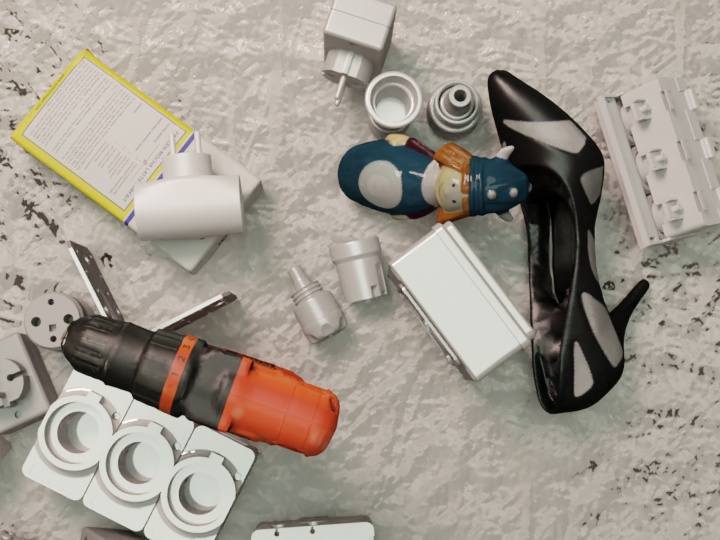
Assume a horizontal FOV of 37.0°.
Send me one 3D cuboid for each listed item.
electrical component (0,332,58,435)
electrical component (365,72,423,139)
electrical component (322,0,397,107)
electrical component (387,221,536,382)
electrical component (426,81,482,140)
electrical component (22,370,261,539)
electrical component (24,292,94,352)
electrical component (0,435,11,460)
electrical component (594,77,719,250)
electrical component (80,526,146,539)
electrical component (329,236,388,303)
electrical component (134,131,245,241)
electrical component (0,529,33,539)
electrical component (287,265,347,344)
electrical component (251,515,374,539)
[{"bbox_3d":[-0.266,0.085,0.806,0.047,0.076,0.065,-24,84,-4],"label":"electrical component"},{"bbox_3d":[0.024,-0.125,0.844,0.044,0.065,0.044,0,83,-2],"label":"electrical component"},{"bbox_3d":[-0.007,-0.165,0.839,0.047,0.083,0.075,18,83,1],"label":"electrical component"},{"bbox_3d":[0.072,0.026,0.807,0.056,0.108,0.108,-37,86,-2],"label":"electrical component"},{"bbox_3d":[0.075,-0.129,0.848,0.043,0.062,0.043,0,83,-1],"label":"electrical component"},{"bbox_3d":[-0.163,0.144,0.810,0.150,0.061,0.089,26,83,2],"label":"electrical component"},{"bbox_3d":[-0.230,0.040,0.824,0.045,0.055,0.045,0,84,-3],"label":"electrical component"},{"bbox_3d":[-0.343,0.136,0.809,0.109,0.056,0.108,44,84,4],"label":"electrical component"},{"bbox_3d":[0.238,-0.085,0.840,0.079,0.063,0.121,-10,82,-44],"label":"electrical component"},{"bbox_3d":[-0.166,0.224,0.803,0.077,0.066,0.047,13,82,-29],"label":"electrical component"},{"bbox_3d":[0.000,0.000,0.843,0.040,0.040,0.046,-13,89,-3],"label":"electrical component"},{"bbox_3d":[-0.128,-0.064,0.800,0.077,0.044,0.079,-5,86,-3],"label":"electrical component"},{"bbox_3d":[-0.250,0.224,0.808,0.062,0.048,0.048,15,83,-7],"label":"electrical component"},{"bbox_3d":[-0.038,0.025,0.841,0.035,0.035,0.061,-28,82,-4],"label":"electrical component"},{"bbox_3d":[-0.034,0.214,0.808,0.089,0.055,0.050,-4,83,-2],"label":"electrical component"}]
